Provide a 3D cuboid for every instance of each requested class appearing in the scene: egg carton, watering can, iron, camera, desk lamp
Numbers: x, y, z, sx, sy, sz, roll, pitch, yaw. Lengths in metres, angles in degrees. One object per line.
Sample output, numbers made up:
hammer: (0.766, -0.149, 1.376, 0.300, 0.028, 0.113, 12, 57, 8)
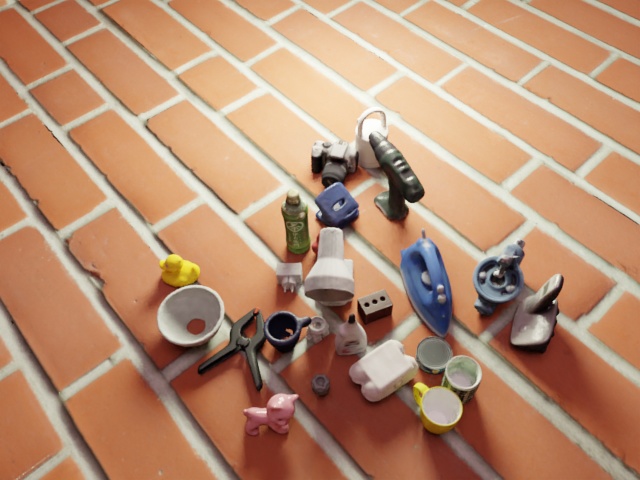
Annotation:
egg carton: (0.149, 0.305, 1.335, 0.150, 0.069, 0.107, -31, 59, -18)
watering can: (0.159, -0.309, 1.700, 0.172, 0.194, 0.101, 36, 63, 25)
iron: (0.281, 0.102, 1.432, 0.118, 0.141, 0.258, -10, 54, -4)
camera: (0.034, -0.226, 1.703, 0.143, 0.101, 0.137, 12, 56, 11)
desk lamp: (0.027, 0.082, 1.412, 0.118, 0.214, 0.203, 1, 54, 3)

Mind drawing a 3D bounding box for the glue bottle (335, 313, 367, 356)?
glue bottle: (0.073, 0.217, 1.338, 0.078, 0.173, 0.037, -12, 54, -6)

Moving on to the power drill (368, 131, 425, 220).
power drill: (0.200, -0.164, 1.585, 0.076, 0.208, 0.229, -27, 58, -16)

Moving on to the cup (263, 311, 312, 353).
cup: (-0.075, 0.227, 1.386, 0.118, 0.095, 0.091, -19, 56, -11)

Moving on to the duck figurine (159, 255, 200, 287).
duck figurine: (-0.374, 0.073, 1.514, 0.104, 0.086, 0.077, 1, 54, 3)

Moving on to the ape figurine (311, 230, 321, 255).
ape figurine: (0.014, 0.006, 1.543, 0.078, 0.092, 0.076, -12, 55, -6)

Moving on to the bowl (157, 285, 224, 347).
bowl: (-0.315, 0.201, 1.427, 0.167, 0.075, 0.167, -1, 54, 2)

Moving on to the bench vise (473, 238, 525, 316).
bench vise: (0.446, 0.057, 1.409, 0.121, 0.220, 0.207, 12, 56, 11)

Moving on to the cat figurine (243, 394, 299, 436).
cat figurine: (-0.107, 0.380, 1.263, 0.128, 0.118, 0.067, -5, 54, -1)

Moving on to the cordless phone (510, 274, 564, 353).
cordless phone: (0.519, 0.170, 1.346, 0.094, 0.185, 0.148, 15, 56, 13)

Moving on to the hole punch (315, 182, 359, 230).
hole punch: (0.050, -0.094, 1.614, 0.109, 0.091, 0.100, -39, 62, -23)
